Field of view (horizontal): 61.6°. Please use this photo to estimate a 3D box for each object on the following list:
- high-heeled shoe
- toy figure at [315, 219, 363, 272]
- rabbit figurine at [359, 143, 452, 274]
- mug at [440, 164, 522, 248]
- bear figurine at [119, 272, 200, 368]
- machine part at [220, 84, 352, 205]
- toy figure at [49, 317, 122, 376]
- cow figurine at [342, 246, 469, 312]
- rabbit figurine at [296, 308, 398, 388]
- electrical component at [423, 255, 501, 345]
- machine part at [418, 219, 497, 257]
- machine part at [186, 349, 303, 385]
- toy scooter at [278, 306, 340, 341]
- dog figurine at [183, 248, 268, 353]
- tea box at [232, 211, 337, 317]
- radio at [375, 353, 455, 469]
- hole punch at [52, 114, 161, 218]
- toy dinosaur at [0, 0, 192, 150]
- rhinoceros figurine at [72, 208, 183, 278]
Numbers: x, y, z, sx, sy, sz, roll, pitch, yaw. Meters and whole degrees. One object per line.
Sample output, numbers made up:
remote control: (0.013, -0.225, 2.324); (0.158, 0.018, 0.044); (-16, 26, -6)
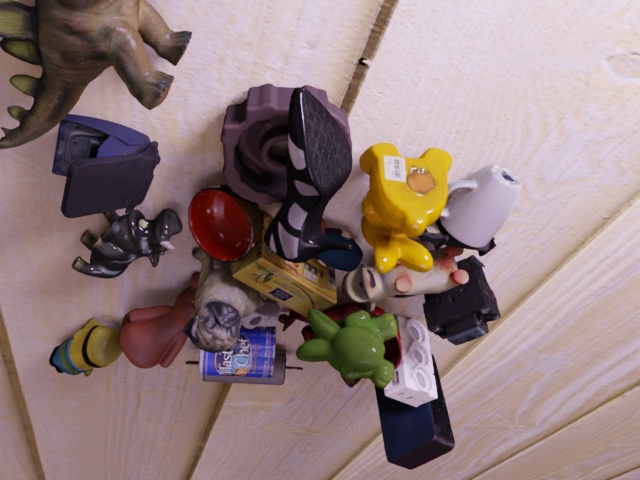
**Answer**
high-heeled shoe: (-0.036, -0.072, 0.673); (0.145, 0.086, 0.248); (9, 129, 34)
toy figure: (-0.002, -0.001, 0.832); (0.154, 0.064, 0.058); (32, 168, -28)
rabbit figurine: (0.111, -0.031, 0.748); (0.122, 0.162, 0.173); (-3, 160, -17)
mug: (0.222, -0.058, 0.761); (0.109, 0.081, 0.107); (20, 127, -17)
bear figurine: (-0.263, 0.143, 0.976); (0.196, 0.132, 0.120); (-36, 98, -3)
machine part: (-0.043, -0.119, 0.690); (0.179, 0.056, 0.179); (-2, 140, -1)
toy figure: (-0.460, 0.222, 1.063); (0.180, 0.089, 0.082); (-24, 143, 22)
cow figurine: (0.131, 0.061, 0.884); (0.195, 0.085, 0.127); (-10, 164, -8)
rabbit figurine: (0.051, 0.157, 0.838); (0.159, 0.121, 0.170); (16, 172, 4)
electrical component: (0.236, 0.107, 0.910); (0.115, 0.134, 0.058); (-32, 135, 29)
machine part: (0.201, -0.008, 0.815); (0.139, 0.084, 0.039); (14, 118, -19)
machine part: (-0.158, 0.263, 1.133); (0.243, 0.079, 0.079); (4, 140, -8)
toy scooter: (-0.012, 0.160, 0.989); (0.184, 0.075, 0.135); (51, 138, -5)
dog figurine: (-0.139, 0.113, 0.862); (0.121, 0.191, 0.172); (-26, 136, 27)
tea box: (-0.053, 0.042, 0.852); (0.068, 0.098, 0.169); (-32, 130, 31)
radio: (0.190, 0.339, 1.119); (0.073, 0.230, 0.131); (31, 126, -34)
hole punch: (-0.283, -0.098, 0.698); (0.116, 0.092, 0.142); (-12, 149, -40)
toy dinosaur: (-0.223, -0.226, 0.523); (0.198, 0.105, 0.471); (28, 124, -20)
rhinoceros figurine: (-0.291, 0.007, 0.820); (0.190, 0.073, 0.112); (-28, 132, 29)
